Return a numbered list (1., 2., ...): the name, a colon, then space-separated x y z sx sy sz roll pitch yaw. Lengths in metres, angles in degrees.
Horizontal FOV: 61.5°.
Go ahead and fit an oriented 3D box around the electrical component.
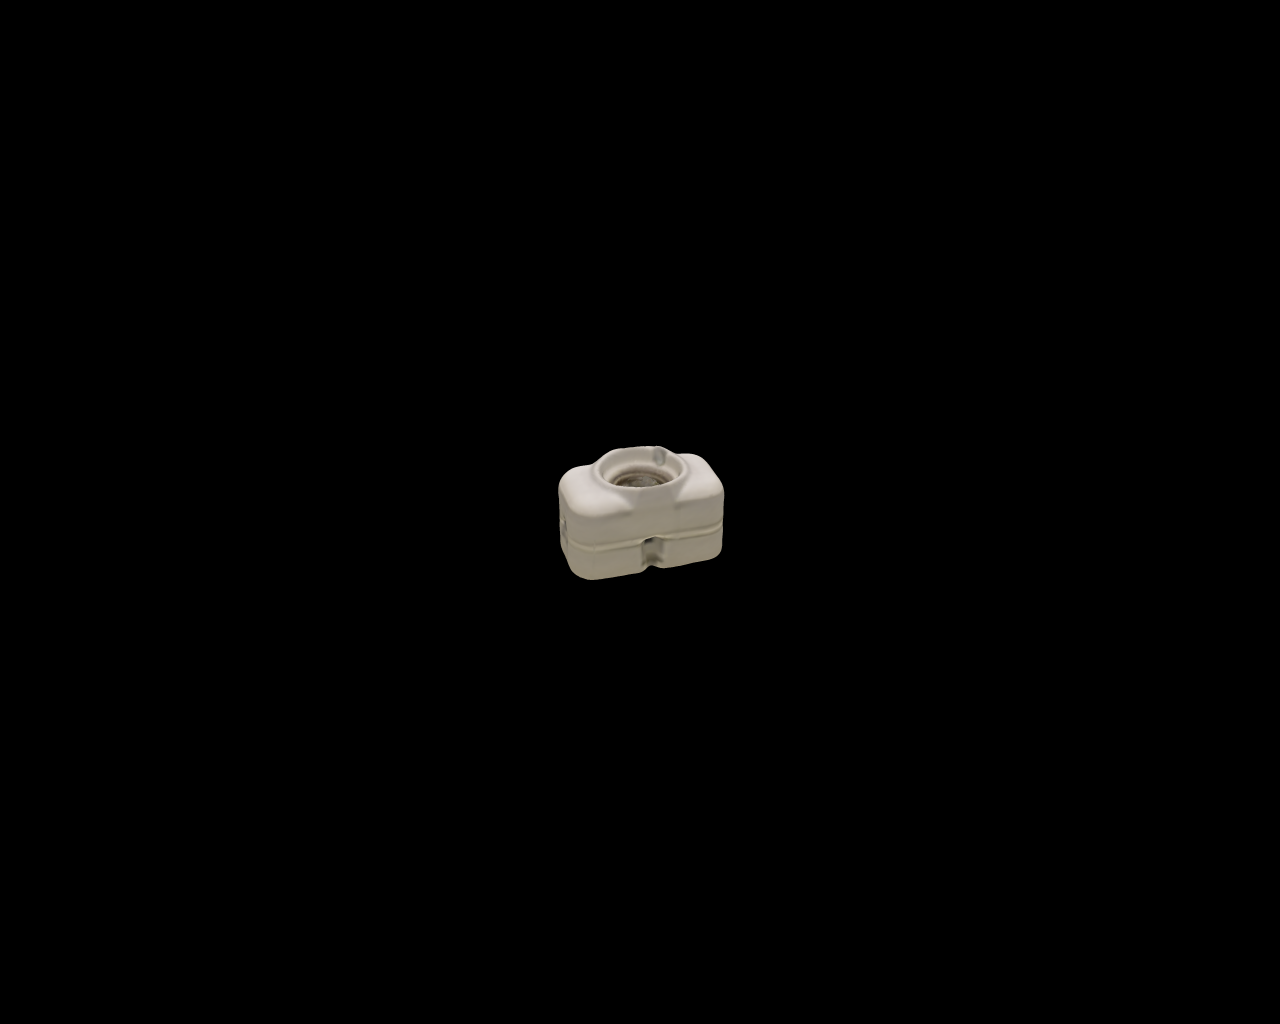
1. electrical component: 0.001 -0.003 0.650 0.095 0.059 0.054 -8 32 -14
